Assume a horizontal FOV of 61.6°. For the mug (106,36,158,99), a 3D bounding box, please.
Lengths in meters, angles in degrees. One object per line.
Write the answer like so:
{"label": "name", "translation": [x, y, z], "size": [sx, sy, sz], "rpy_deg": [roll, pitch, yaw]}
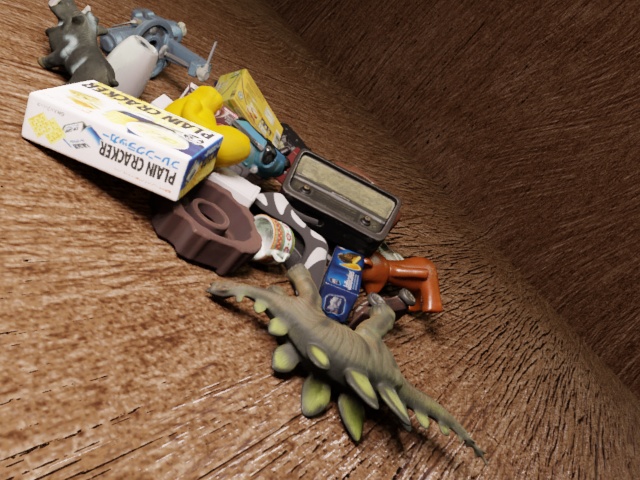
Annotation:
{"label": "mug", "translation": [-0.330, -0.303, 0.950], "size": [0.081, 0.107, 0.109], "rpy_deg": [45, 23, -2]}

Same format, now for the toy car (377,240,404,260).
{"label": "toy car", "translation": [0.140, 0.021, 1.273], "size": [0.202, 0.056, 0.073], "rpy_deg": [53, 23, 21]}

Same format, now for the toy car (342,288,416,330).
{"label": "toy car", "translation": [0.103, 0.127, 0.959], "size": [0.053, 0.089, 0.202], "rpy_deg": [54, 24, 23]}

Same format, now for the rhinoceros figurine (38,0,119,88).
{"label": "rhinoceros figurine", "translation": [-0.384, -0.303, 0.847], "size": [0.073, 0.112, 0.190], "rpy_deg": [2, 54, -58]}

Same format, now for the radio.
{"label": "radio", "translation": [0.032, -0.070, 1.050], "size": [0.230, 0.073, 0.131], "rpy_deg": [27, 51, 0]}

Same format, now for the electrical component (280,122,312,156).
{"label": "electrical component", "translation": [-0.094, -0.244, 1.343], "size": [0.115, 0.058, 0.134], "rpy_deg": [45, 20, 6]}

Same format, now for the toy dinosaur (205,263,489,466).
{"label": "toy dinosaur", "translation": [0.051, 0.177, 0.760], "size": [0.471, 0.105, 0.199], "rpy_deg": [28, 32, -16]}

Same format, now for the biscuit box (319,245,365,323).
{"label": "biscuit box", "translation": [0.037, 0.073, 0.942], "size": [0.063, 0.059, 0.203], "rpy_deg": [22, 19, 1]}

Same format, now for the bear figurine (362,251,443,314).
{"label": "bear figurine", "translation": [0.146, 0.086, 1.113], "size": [0.196, 0.120, 0.132], "rpy_deg": [2, 85, -25]}

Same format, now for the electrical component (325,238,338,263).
{"label": "electrical component", "translation": [-0.004, -0.004, 1.079], "size": [0.102, 0.045, 0.078], "rpy_deg": [41, 49, 0]}

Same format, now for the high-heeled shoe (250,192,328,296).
{"label": "high-heeled shoe", "translation": [-0.068, 0.009, 0.910], "size": [0.145, 0.086, 0.249], "rpy_deg": [15, 38, -13]}

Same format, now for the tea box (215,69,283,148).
{"label": "tea box", "translation": [-0.151, -0.254, 1.120], "size": [0.169, 0.068, 0.098], "rpy_deg": [56, 36, -42]}

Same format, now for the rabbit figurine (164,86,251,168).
{"label": "rabbit figurine", "translation": [-0.194, -0.174, 0.890], "size": [0.173, 0.121, 0.162], "rpy_deg": [31, 37, 32]}

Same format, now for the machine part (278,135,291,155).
{"label": "machine part", "translation": [-0.121, -0.230, 1.233], "size": [0.139, 0.084, 0.039], "rpy_deg": [56, -4, 38]}

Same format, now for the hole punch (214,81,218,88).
{"label": "hole punch", "translation": [-0.208, -0.295, 1.191], "size": [0.115, 0.092, 0.142], "rpy_deg": [43, 17, -14]}

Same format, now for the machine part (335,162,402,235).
{"label": "machine part", "translation": [0.066, -0.068, 1.192], "size": [0.201, 0.087, 0.201], "rpy_deg": [39, 37, 7]}

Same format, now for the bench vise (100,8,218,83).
{"label": "bench vise", "translation": [-0.311, -0.387, 1.098], "size": [0.241, 0.128, 0.223], "rpy_deg": [31, 26, 14]}

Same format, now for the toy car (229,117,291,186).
{"label": "toy car", "translation": [-0.134, -0.157, 1.038], "size": [0.109, 0.103, 0.161], "rpy_deg": [47, 5, 20]}

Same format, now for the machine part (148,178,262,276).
{"label": "machine part", "translation": [-0.170, -0.028, 0.797], "size": [0.179, 0.056, 0.179], "rpy_deg": [36, 22, -17]}
